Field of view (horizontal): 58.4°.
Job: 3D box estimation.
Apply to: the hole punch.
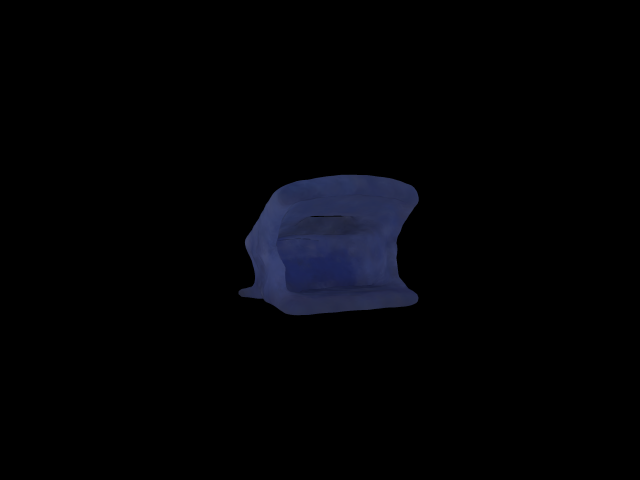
[{"bbox_3d":[0.004,0.001,0.400,0.109,0.091,0.101,-2,5,-23],"label":"hole punch"}]
